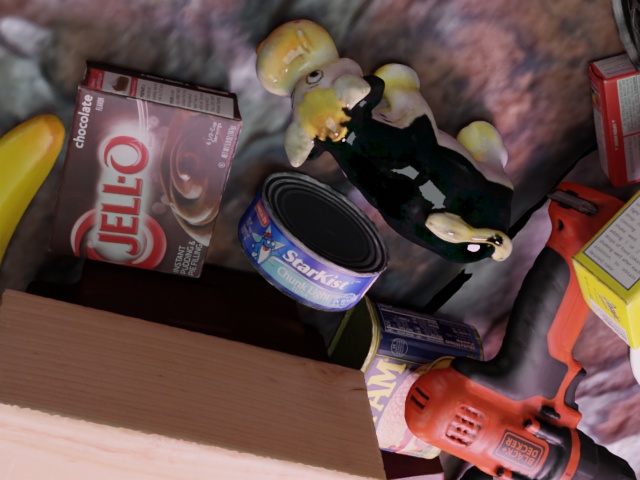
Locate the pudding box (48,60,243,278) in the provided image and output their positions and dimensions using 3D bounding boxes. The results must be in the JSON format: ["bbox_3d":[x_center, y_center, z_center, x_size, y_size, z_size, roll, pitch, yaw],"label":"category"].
[{"bbox_3d":[-0.100,-0.037,0.606,0.090,0.039,0.114,10,121,-14],"label":"pudding box"}]

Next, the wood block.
[{"bbox_3d":[-0.081,0.108,0.571,0.205,0.091,0.090,15,120,-17],"label":"wood block"}]

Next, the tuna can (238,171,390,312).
[{"bbox_3d":[-0.004,0.001,0.616,0.086,0.086,0.034,25,119,-22],"label":"tuna can"}]

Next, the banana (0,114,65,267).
[{"bbox_3d":[-0.191,0.013,0.613,0.070,0.037,0.198,26,108,26],"label":"banana"}]

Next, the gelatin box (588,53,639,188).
[{"bbox_3d":[0.207,-0.078,0.625,0.089,0.030,0.073,-16,123,2],"label":"gelatin box"}]

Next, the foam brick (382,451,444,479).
[{"bbox_3d":[0.046,0.169,0.752,0.078,0.051,0.053,-6,122,-4],"label":"foam brick"}]

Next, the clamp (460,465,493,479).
[{"bbox_3d":[0.102,0.243,0.815,0.120,0.039,0.172,37,118,-21],"label":"clamp"}]

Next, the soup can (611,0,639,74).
[{"bbox_3d":[0.215,-0.133,0.569,0.102,0.068,0.068,-17,123,3],"label":"soup can"}]

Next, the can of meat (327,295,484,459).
[{"bbox_3d":[0.049,0.092,0.701,0.083,0.057,0.102,14,120,-19],"label":"can of meat"}]

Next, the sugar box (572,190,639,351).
[{"bbox_3d":[0.215,-0.025,0.575,0.176,0.048,0.093,-43,153,0],"label":"sugar box"}]

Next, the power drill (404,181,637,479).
[{"bbox_3d":[0.164,0.072,0.664,0.184,0.057,0.188,27,93,-27],"label":"power drill"}]
